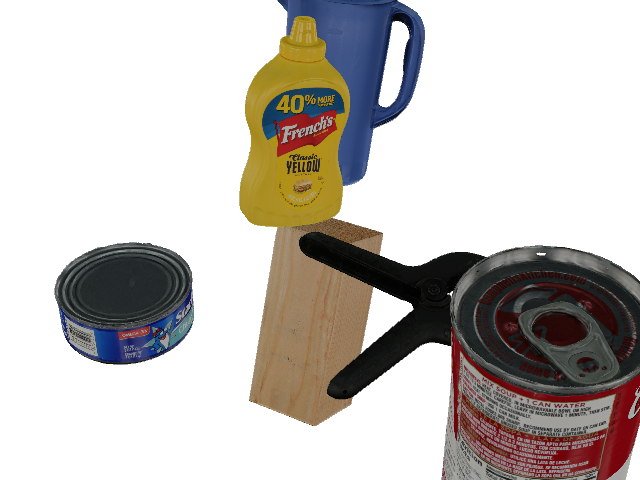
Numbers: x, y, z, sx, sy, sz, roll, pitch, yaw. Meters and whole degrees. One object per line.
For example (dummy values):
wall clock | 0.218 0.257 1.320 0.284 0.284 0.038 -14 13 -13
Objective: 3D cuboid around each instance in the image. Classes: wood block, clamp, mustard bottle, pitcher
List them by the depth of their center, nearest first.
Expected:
clamp | 0.088 0.060 0.887 0.210 0.164 0.036 1 -40 -5
mustard bottle | -0.021 -0.109 0.971 0.096 0.192 0.058 -6 29 -20
wood block | -0.006 0.084 1.177 0.090 0.206 0.090 17 16 25
pitcher | 0.026 -0.192 1.313 0.144 0.243 0.149 -8 29 -27

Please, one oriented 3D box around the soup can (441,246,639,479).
soup can | 0.077 0.062 0.377 0.068 0.102 0.068 -1 39 1

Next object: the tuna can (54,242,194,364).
tuna can | -0.123 0.039 0.678 0.086 0.034 0.086 0 36 0
